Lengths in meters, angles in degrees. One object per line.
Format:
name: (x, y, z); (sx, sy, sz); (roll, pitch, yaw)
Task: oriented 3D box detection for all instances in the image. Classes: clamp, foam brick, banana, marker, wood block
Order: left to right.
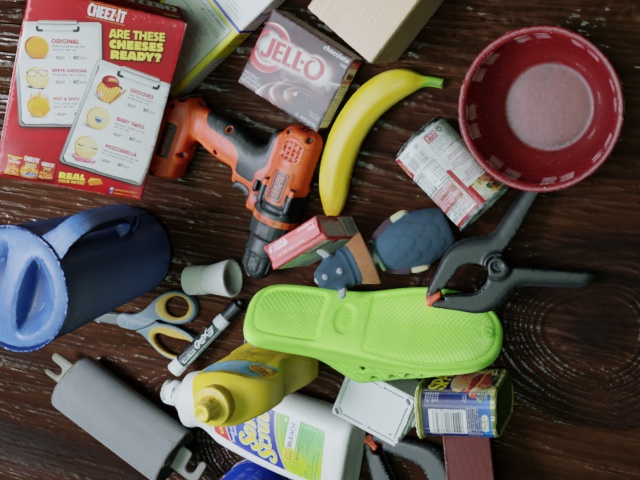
marker: (-0.133, 0.113, 1.259); (0.121, 0.020, 0.020); (-46, 81, 11)
banana: (0.046, -0.114, 1.140); (0.070, 0.037, 0.198); (43, 113, 11)
wood block: (0.093, -0.285, 1.058); (0.091, 0.090, 0.206); (43, 112, 10)
clamp: (0.136, 0.284, 1.178); (0.165, 0.036, 0.210); (-43, 79, 14)
foam brick: (0.158, 0.241, 1.130); (0.051, 0.053, 0.078); (-5, 71, 6)
clamp: (0.182, 0.014, 1.091); (0.171, 0.039, 0.120); (-19, 83, 6)

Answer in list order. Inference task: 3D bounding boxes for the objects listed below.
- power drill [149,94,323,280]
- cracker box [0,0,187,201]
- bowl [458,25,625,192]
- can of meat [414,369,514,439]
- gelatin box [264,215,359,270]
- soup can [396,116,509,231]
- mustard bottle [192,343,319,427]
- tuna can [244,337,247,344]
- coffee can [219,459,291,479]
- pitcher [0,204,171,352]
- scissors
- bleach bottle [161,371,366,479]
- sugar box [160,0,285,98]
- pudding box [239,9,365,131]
power drill: (-0.100, -0.069, 1.201); (0.188, 0.057, 0.184); (27, 109, 16)
cracker box: (-0.249, -0.161, 1.151); (0.164, 0.072, 0.214); (10, 115, -19)
bowl: (0.221, -0.130, 1.052); (0.162, 0.055, 0.162); (4, 101, 23)
can of meat: (0.152, 0.169, 1.115); (0.084, 0.102, 0.057); (-2, 101, 21)
gelatin box: (-0.008, 0.001, 1.156); (0.073, 0.089, 0.030); (-30, 77, 25)
soup can: (0.135, -0.068, 1.094); (0.102, 0.068, 0.069); (47, 114, 9)
mustard bottle: (-0.079, 0.152, 1.121); (0.096, 0.191, 0.058); (4, 101, 23)
tuna can: (-0.042, 0.122, 1.225); (0.086, 0.033, 0.086); (5, 102, 22)
coffee can: (-0.096, 0.324, 1.229); (0.103, 0.140, 0.103); (5, 102, 22)
pitcher: (-0.262, 0.025, 1.186); (0.149, 0.242, 0.145); (3, 101, 22)
scissors: (-0.227, 0.084, 1.308); (0.202, 0.016, 0.096); (24, 107, 17)
bleach bottle: (-0.074, 0.216, 1.243); (0.251, 0.068, 0.102); (13, 104, 23)
sugar box: (-0.124, -0.249, 1.183); (0.176, 0.048, 0.093); (-39, 86, 22)
pudding box: (-0.021, -0.184, 1.154); (0.113, 0.039, 0.090); (33, 111, 15)
